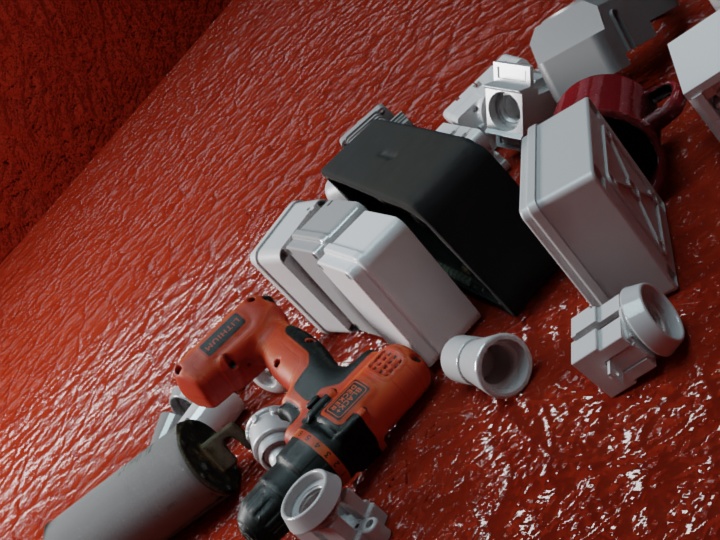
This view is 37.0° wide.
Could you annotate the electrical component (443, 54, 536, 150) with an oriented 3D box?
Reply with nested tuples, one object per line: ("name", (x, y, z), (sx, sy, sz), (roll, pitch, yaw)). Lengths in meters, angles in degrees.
("electrical component", (0.135, -0.162, 1.053), (0.089, 0.050, 0.055), (-43, 21, 2))

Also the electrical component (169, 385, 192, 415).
("electrical component", (-0.157, 0.121, 1.068), (0.066, 0.048, 0.055), (-20, 24, 46))

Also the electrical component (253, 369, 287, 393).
("electrical component", (-0.073, 0.080, 0.997), (0.048, 0.048, 0.062), (-23, 23, 42))

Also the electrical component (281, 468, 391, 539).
("electrical component", (-0.020, 0.167, 0.728), (0.066, 0.055, 0.048), (-22, 31, 44))

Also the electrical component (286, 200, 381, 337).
("electrical component", (0.000, 0.000, 0.917), (0.057, 0.113, 0.078), (-47, 21, -14))

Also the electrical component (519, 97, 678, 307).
("electrical component", (0.159, -0.041, 0.718), (0.056, 0.108, 0.108), (-29, 26, 27))

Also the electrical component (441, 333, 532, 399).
("electrical component", (0.085, 0.064, 0.751), (0.044, 0.044, 0.065), (-51, 18, -15))

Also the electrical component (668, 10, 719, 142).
("electrical component", (0.300, -0.159, 0.743), (0.150, 0.061, 0.089), (-33, 24, 26))

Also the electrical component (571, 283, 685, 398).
("electrical component", (0.162, 0.040, 0.653), (0.055, 0.048, 0.066), (-40, 21, 32))

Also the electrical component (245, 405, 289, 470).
("electrical component", (-0.066, 0.143, 0.870), (0.048, 0.048, 0.062), (-40, 31, 10))

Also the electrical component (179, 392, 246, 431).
("electrical component", (-0.147, 0.148, 1.004), (0.043, 0.043, 0.081), (-8, 42, 56))

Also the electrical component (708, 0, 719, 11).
("electrical component", (0.306, -0.237, 0.873), (0.054, 0.059, 0.095), (-35, 24, 22))

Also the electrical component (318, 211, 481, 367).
("electrical component", (0.029, 0.015, 0.839), (0.057, 0.113, 0.078), (-46, 21, -11))

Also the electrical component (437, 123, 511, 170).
("electrical component", (0.091, -0.099, 1.019), (0.055, 0.050, 0.089), (-46, 22, -5))

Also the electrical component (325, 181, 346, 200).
("electrical component", (0.016, -0.065, 1.029), (0.059, 0.095, 0.053), (-20, 32, 46))

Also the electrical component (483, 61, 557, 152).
("electrical component", (0.149, -0.152, 0.983), (0.042, 0.081, 0.064), (19, 35, 41))

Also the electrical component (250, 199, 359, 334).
("electrical component", (-0.035, -0.002, 0.983), (0.057, 0.113, 0.078), (-3, 46, 55))

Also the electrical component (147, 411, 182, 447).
("electrical component", (-0.187, 0.174, 1.031), (0.044, 0.044, 0.065), (-16, 40, 50))
